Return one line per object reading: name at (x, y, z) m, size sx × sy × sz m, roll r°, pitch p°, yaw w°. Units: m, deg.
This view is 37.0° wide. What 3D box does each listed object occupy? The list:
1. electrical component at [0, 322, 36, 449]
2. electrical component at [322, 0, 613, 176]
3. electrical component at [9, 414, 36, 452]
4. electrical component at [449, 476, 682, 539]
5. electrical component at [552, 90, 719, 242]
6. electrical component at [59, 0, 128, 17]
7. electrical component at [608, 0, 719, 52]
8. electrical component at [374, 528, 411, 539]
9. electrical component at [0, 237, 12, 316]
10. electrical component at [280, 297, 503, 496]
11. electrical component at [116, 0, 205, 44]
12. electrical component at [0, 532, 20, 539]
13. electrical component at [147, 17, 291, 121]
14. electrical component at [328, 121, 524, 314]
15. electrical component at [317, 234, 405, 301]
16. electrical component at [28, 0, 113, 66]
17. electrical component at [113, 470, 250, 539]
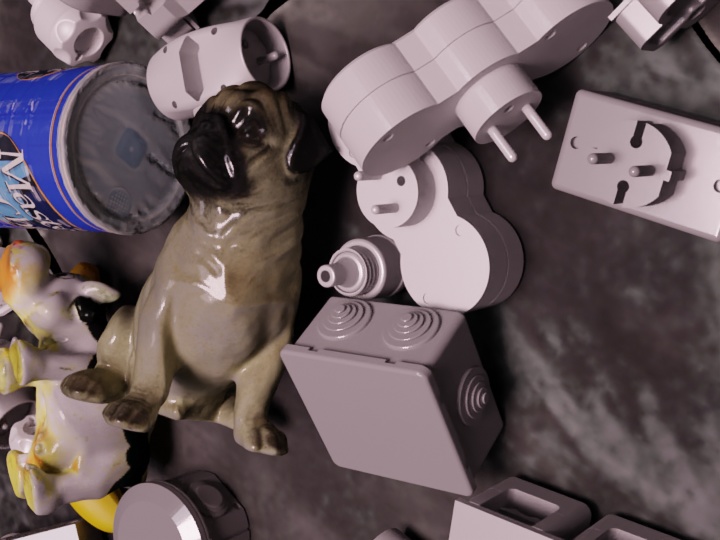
electrical component at (-0.268, 0.077, 0.787) m, size 0.077 × 0.044 × 0.079 m, roll 36°, pitch 114°, yaw 28°
electrical component at (0.059, -0.084, 0.497) m, size 0.138 × 0.052 × 0.073 m, roll -32°, pitch 73°, yaw -2°
electrical component at (-0.234, 0.136, 0.778) m, size 0.035 × 0.035 × 0.061 m, roll 31°, pitch 132°, yaw 29°
electrical component at (0.094, 0.210, 0.533) m, size 0.105 × 0.060 × 0.186 m, roll 16°, pitch 105°, yaw 33°
electrical component at (0.125, -0.046, 0.470) m, size 0.083 × 0.076 × 0.047 m, roll 23°, pitch 108°, yaw 32°
electrical component at (-0.179, -0.212, 0.683) m, size 0.095 × 0.054 × 0.059 m, roll 42°, pitch 118°, yaw 24°
electrical component at (0.134, -0.143, 0.464) m, size 0.078 × 0.058 × 0.057 m, roll -46°, pitch 72°, yaw 30°
electrical component at (0.026, 0.169, 0.591) m, size 0.046 × 0.040 × 0.040 m, roll 35°, pitch 115°, yaw 34°
electrical component at (-0.289, -0.003, 0.779) m, size 0.058 × 0.078 × 0.057 m, roll -28°, pitch 60°, yaw 35°
electrical component at (0.019, 0.062, 0.555) m, size 0.100 × 0.048 × 0.099 m, roll 6°, pitch 133°, yaw 35°
electrical component at (-0.116, -0.178, 0.633) m, size 0.057 × 0.078 × 0.058 m, roll -38°, pitch 42°, yaw 10°
electrical component at (-0.273, 0.227, 0.812) m, size 0.078 × 0.040 × 0.040 m, roll -34°, pitch 76°, yaw 34°
electrical component at (-0.080, -0.099, 0.631) m, size 0.077 × 0.043 × 0.079 m, roll -10°, pitch 90°, yaw 36°
electrical component at (0.023, -0.040, 0.545) m, size 0.052 × 0.074 × 0.138 m, roll -35°, pitch 76°, yaw 34°
electrical component at (0.000, 0.000, 0.574) m, size 0.035 × 0.061 × 0.035 m, roll 5°, pitch 99°, yaw 35°
electrical component at (-0.195, -0.166, 0.706) m, size 0.062 × 0.043 × 0.043 m, roll 44°, pitch 118°, yaw 25°
electrical component at (-0.114, 0.169, 0.684) m, size 0.080 × 0.051 × 0.080 m, roll 5°, pitch 98°, yaw 35°
